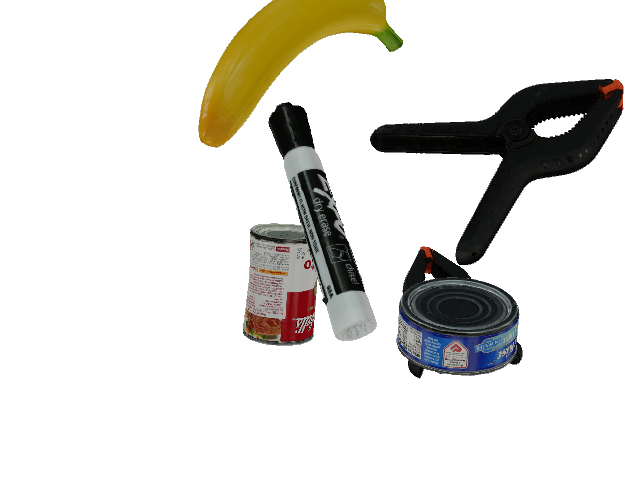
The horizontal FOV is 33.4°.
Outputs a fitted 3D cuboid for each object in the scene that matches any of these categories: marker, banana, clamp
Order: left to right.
[{"bbox_3d":[-0.014,-0.129,0.703,0.197,0.069,0.037,-33,13,-36],"label":"banana"},{"bbox_3d":[-0.001,-0.012,0.483,0.020,0.121,0.020,-14,-27,-8],"label":"marker"},{"bbox_3d":[0.144,0.075,1.136,0.120,0.171,0.039,4,-44,-9],"label":"clamp"},{"bbox_3d":[0.164,-0.070,0.884,0.210,0.164,0.036,-21,-39,-2],"label":"clamp"}]

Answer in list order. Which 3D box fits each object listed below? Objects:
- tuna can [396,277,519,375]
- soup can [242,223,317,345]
[{"bbox_3d":[0.097,0.059,0.756,0.086,0.034,0.086,0,25,0],"label":"tuna can"},{"bbox_3d":[-0.037,0.040,1.008,0.068,0.102,0.068,4,13,-1],"label":"soup can"}]
